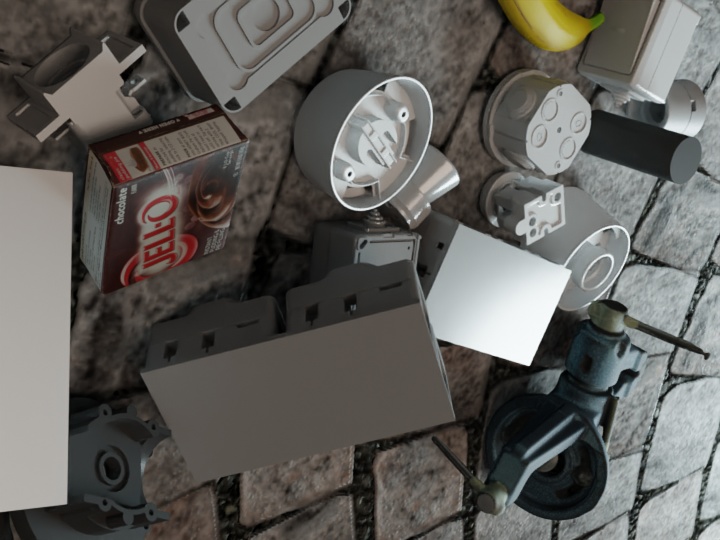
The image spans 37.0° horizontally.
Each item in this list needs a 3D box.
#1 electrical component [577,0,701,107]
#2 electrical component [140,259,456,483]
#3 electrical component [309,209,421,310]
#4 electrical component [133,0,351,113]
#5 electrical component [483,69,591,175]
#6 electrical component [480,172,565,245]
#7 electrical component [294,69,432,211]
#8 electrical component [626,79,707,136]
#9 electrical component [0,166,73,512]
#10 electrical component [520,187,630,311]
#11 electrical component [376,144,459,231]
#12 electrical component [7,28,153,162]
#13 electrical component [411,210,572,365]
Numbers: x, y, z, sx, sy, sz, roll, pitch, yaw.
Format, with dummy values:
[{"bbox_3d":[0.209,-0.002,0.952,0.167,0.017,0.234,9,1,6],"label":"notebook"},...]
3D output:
[{"bbox_3d":[0.228,-0.184,0.898,0.061,0.062,0.096,15,100,-43],"label":"electrical component"},{"bbox_3d":[-0.040,0.067,0.736,0.186,0.060,0.105,-14,125,6],"label":"electrical component"},{"bbox_3d":[0.000,0.000,0.798,0.062,0.061,0.096,-3,106,-38],"label":"electrical component"},{"bbox_3d":[-0.072,-0.161,0.663,0.113,0.057,0.078,-44,131,-16],"label":"electrical component"},{"bbox_3d":[0.142,-0.118,0.865,0.080,0.051,0.080,-17,120,-33],"label":"electrical component"},{"bbox_3d":[0.132,-0.053,0.883,0.066,0.055,0.048,-28,125,-28],"label":"electrical component"},{"bbox_3d":[0.004,-0.092,0.753,0.099,0.064,0.099,-17,120,-33],"label":"electrical component"},{"bbox_3d":[0.272,-0.143,0.960,0.047,0.055,0.055,-6,113,-34],"label":"electrical component"},{"bbox_3d":[-0.222,0.037,0.592,0.105,0.060,0.186,2,87,-40],"label":"electrical component"},{"bbox_3d":[0.190,-0.016,0.959,0.099,0.064,0.099,-25,137,-26],"label":"electrical component"},{"bbox_3d":[0.041,-0.062,0.810,0.055,0.045,0.045,-46,132,-13],"label":"electrical component"},{"bbox_3d":[-0.159,-0.099,0.630,0.081,0.042,0.063,-45,133,-14],"label":"electrical component"},{"bbox_3d":[0.090,0.013,0.873,0.150,0.062,0.089,19,97,-43],"label":"electrical component"}]
